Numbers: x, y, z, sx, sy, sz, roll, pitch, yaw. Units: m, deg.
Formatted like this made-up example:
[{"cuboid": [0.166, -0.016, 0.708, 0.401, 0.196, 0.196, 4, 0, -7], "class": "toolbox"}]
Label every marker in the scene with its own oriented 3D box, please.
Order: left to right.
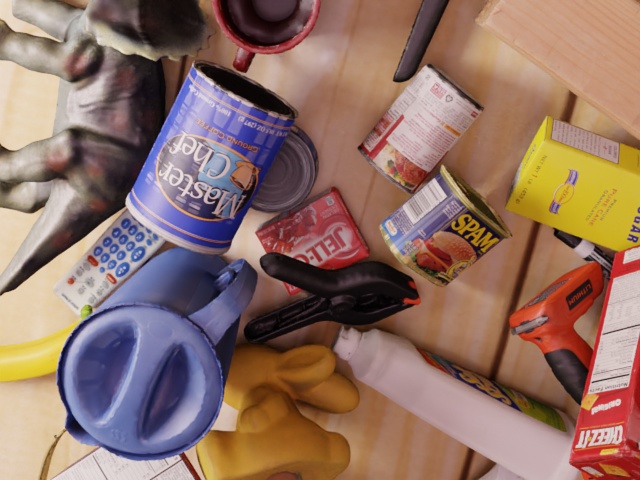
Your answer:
[{"cuboid": [0.269, 0.022, 1.017, 0.121, 0.020, 0.020, 39, 103, -6], "class": "marker"}]

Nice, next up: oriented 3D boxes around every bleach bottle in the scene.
[{"cuboid": [0.126, 0.152, 1.016, 0.250, 0.102, 0.068, 27, 101, -5], "class": "bleach bottle"}]

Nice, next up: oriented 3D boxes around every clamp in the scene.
[{"cuboid": [0.012, 0.046, 1.002, 0.171, 0.039, 0.120, -10, 147, -10], "class": "clamp"}, {"cuboid": [0.101, -0.265, 0.944, 0.210, 0.036, 0.164, -38, 98, 10], "class": "clamp"}]

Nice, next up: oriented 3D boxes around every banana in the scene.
[{"cuboid": [-0.290, 0.109, 1.059, 0.198, 0.037, 0.069, -19, 126, 18], "class": "banana"}]

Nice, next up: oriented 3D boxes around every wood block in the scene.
[{"cuboid": [0.247, -0.168, 0.933, 0.206, 0.090, 0.091, 35, 103, -5], "class": "wood block"}]

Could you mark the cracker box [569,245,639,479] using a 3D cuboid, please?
[{"cuboid": [0.322, 0.129, 0.938, 0.164, 0.072, 0.213, 30, 62, -18], "class": "cracker box"}]

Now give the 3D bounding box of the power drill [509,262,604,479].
[{"cuboid": [0.273, 0.118, 0.992, 0.187, 0.184, 0.057, 58, 142, 3], "class": "power drill"}]

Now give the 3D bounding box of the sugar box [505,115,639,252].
[{"cuboid": [0.268, -0.039, 0.970, 0.176, 0.048, 0.093, 21, 136, 1], "class": "sugar box"}]

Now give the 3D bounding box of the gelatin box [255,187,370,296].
[{"cuboid": [-0.007, 0.001, 1.024, 0.089, 0.030, 0.073, -27, 102, 10], "class": "gelatin box"}]

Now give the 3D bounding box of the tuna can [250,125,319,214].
[{"cuboid": [-0.045, -0.069, 1.006, 0.086, 0.033, 0.086, 1, 104, 4], "class": "tuna can"}]

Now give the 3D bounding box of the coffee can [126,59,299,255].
[{"cuboid": [-0.095, -0.072, 0.939, 0.103, 0.102, 0.140, 28, 106, -4], "class": "coffee can"}]

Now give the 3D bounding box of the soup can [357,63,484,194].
[{"cuboid": [0.092, -0.102, 0.972, 0.068, 0.068, 0.102, 38, 103, -6], "class": "soup can"}]

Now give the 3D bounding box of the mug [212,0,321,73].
[{"cuboid": [-0.048, -0.203, 0.947, 0.093, 0.081, 0.117, 22, 105, -2], "class": "mug"}]

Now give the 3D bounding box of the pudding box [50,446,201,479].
[{"cuboid": [-0.167, 0.218, 0.940, 0.113, 0.039, 0.090, -32, 78, -9], "class": "pudding box"}]

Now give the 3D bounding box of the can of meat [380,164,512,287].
[{"cuboid": [0.114, -0.010, 0.982, 0.084, 0.057, 0.102, -41, 140, 15], "class": "can of meat"}]

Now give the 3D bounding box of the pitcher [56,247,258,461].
[{"cuboid": [-0.126, 0.078, 0.942, 0.149, 0.242, 0.145, 3, 105, 2], "class": "pitcher"}]
